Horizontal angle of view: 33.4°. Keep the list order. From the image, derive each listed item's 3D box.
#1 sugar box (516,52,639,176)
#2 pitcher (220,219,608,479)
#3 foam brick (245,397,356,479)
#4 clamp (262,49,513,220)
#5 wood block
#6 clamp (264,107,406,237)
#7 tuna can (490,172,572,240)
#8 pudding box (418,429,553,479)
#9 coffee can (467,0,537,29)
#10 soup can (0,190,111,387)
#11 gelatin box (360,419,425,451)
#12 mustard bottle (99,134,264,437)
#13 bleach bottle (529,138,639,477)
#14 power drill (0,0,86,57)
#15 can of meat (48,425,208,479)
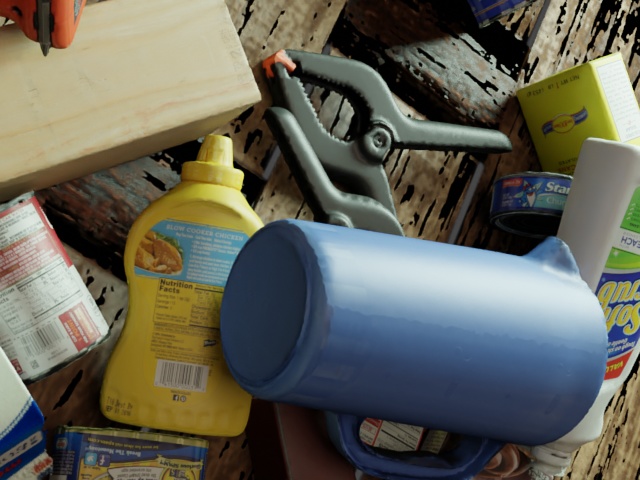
[{"bbox_3d":[0.233,-0.057,0.889,0.048,0.093,0.176,-18,91,-30],"label":"sugar box"},{"bbox_3d":[0.057,0.069,0.691,0.242,0.145,0.149,12,60,-36],"label":"pitcher"},{"bbox_3d":[-0.015,0.142,0.737,0.051,0.053,0.078,-10,88,-31],"label":"foam brick"},{"bbox_3d":[0.037,-0.062,0.810,0.209,0.036,0.164,33,74,-18],"label":"clamp"},{"bbox_3d":[-0.155,-0.090,0.673,0.205,0.091,0.090,-22,92,-30],"label":"wood block"},{"bbox_3d":[-0.005,0.001,0.763,0.171,0.039,0.120,40,86,-12],"label":"clamp"},{"bbox_3d":[0.180,-0.026,0.858,0.086,0.086,0.034,16,76,-27],"label":"tuna can"},{"bbox_3d":[0.116,0.192,0.812,0.113,0.039,0.090,38,65,-20],"label":"pudding box"},{"bbox_3d":[0.147,-0.258,0.868,0.102,0.103,0.140,-30,97,-30],"label":"coffee can"},{"bbox_3d":[-0.181,0.030,0.651,0.068,0.069,0.102,-33,99,-30],"label":"soup can"},{"bbox_3d":[0.046,0.117,0.790,0.073,0.030,0.089,33,67,-23],"label":"gelatin box"},{"bbox_3d":[-0.081,0.026,0.695,0.096,0.058,0.191,9,87,-8],"label":"mustard bottle"},{"bbox_3d":[0.212,0.056,0.805,0.102,0.068,0.251,12,95,-31],"label":"bleach bottle"},{"bbox_3d":[-0.224,-0.181,0.615,0.187,0.057,0.184,7,52,-5],"label":"power drill"},{"bbox_3d":[-0.122,0.163,0.670,0.101,0.058,0.084,13,73,-28],"label":"can of meat"}]
